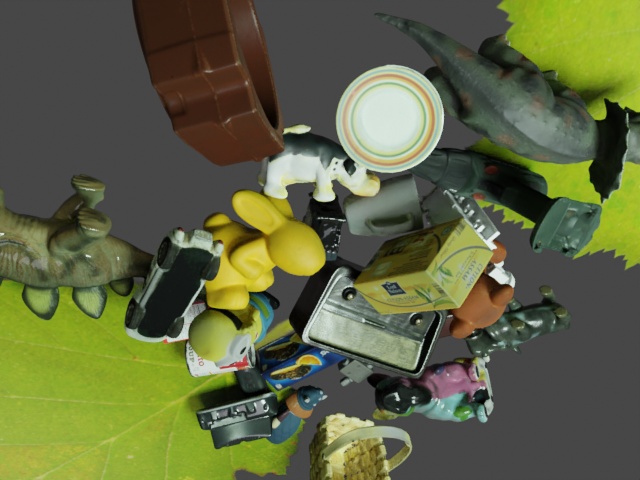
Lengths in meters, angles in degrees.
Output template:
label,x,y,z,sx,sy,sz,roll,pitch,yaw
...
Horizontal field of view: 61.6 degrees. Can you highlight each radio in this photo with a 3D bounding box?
label,x,y,z,sx,sy,sz,roll,pitch,yaw
radio,0.080,0.118,0.834,0.229,0.073,0.131,22,95,-26

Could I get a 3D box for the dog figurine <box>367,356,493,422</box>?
label,x,y,z,sx,sy,sz,roll,pitch,yaw
dog figurine,0.203,0.285,1.016,0.219,0.108,0.191,-10,172,22

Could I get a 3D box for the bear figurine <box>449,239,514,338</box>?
label,x,y,z,sx,sy,sz,roll,pitch,yaw
bear figurine,0.235,0.066,0.808,0.132,0.196,0.120,29,113,-29

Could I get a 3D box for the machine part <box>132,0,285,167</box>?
label,x,y,z,sx,sy,sz,roll,pitch,yaw
machine part,-0.105,-0.185,0.535,0.087,0.201,0.201,-13,83,5

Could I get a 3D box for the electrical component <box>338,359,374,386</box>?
label,x,y,z,sx,sy,sz,roll,pitch,yaw
electrical component,0.065,0.239,1.008,0.094,0.021,0.063,-40,123,19

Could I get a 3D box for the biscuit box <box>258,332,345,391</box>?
label,x,y,z,sx,sy,sz,roll,pitch,yaw
biscuit box,-0.006,0.185,0.930,0.203,0.059,0.062,-28,126,10

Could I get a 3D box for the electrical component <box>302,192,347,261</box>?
label,x,y,z,sx,sy,sz,roll,pitch,yaw
electrical component,-0.002,-0.002,0.786,0.048,0.075,0.119,4,121,-14

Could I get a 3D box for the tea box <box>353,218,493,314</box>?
label,x,y,z,sx,sy,sz,roll,pitch,yaw
tea box,0.131,0.040,0.713,0.068,0.170,0.098,46,65,-13

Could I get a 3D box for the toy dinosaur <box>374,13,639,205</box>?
label,x,y,z,sx,sy,sz,roll,pitch,yaw
toy dinosaur,0.255,-0.155,0.653,0.405,0.192,0.131,13,119,-21

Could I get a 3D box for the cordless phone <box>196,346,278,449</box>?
label,x,y,z,sx,sy,sz,roll,pitch,yaw
cordless phone,-0.160,0.270,0.965,0.147,0.089,0.184,-13,116,0

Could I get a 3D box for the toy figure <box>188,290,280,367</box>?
label,x,y,z,sx,sy,sz,roll,pitch,yaw
toy figure,-0.126,0.124,0.798,0.089,0.180,0.082,17,110,10

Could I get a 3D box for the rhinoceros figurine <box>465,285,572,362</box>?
label,x,y,z,sx,sy,sz,roll,pitch,yaw
rhinoceros figurine,0.358,0.156,0.980,0.190,0.073,0.112,-20,137,2

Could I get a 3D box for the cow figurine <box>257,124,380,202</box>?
label,x,y,z,sx,sy,sz,roll,pitch,yaw
cow figurine,0.004,-0.105,0.720,0.167,0.068,0.098,1,116,-14

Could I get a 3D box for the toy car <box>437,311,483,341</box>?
label,x,y,z,sx,sy,sz,roll,pitch,yaw
toy car,0.196,0.148,0.948,0.202,0.053,0.089,-16,116,5

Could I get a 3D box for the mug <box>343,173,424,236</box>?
label,x,y,z,sx,sy,sz,roll,pitch,yaw
mug,0.089,-0.037,0.765,0.107,0.110,0.080,-12,127,10

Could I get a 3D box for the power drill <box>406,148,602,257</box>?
label,x,y,z,sx,sy,sz,roll,pitch,yaw
power drill,0.243,-0.058,0.713,0.232,0.207,0.086,8,108,-30

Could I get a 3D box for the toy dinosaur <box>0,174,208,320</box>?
label,x,y,z,sx,sy,sz,roll,pitch,yaw
toy dinosaur,-0.341,0.014,0.720,0.471,0.105,0.198,17,126,-19

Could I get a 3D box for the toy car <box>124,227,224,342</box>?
label,x,y,z,sx,sy,sz,roll,pitch,yaw
toy car,-0.196,0.061,0.706,0.073,0.056,0.201,19,121,-29

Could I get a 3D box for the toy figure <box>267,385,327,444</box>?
label,x,y,z,sx,sy,sz,roll,pitch,yaw
toy figure,-0.050,0.327,1.027,0.058,0.064,0.154,41,109,8

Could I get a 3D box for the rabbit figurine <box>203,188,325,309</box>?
label,x,y,z,sx,sy,sz,roll,pitch,yaw
rabbit figurine,-0.073,0.007,0.744,0.173,0.122,0.162,-4,95,29
